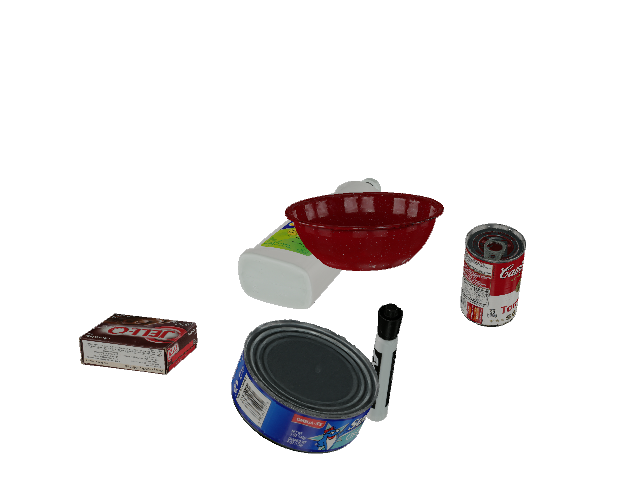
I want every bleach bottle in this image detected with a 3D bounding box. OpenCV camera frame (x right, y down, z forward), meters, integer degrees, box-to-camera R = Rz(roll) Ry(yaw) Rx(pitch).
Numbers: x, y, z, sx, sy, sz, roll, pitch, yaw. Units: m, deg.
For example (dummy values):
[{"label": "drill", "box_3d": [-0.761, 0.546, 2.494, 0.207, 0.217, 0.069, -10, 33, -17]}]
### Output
[{"label": "bleach bottle", "box_3d": [0.004, -0.011, 1.323, 0.103, 0.068, 0.250, 13, 35, 24]}]

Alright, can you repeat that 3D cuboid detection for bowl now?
[{"label": "bowl", "box_3d": [0.045, -0.007, 1.085, 0.162, 0.055, 0.162, -2, 14, 0]}]

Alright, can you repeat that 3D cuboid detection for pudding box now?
[{"label": "pudding box", "box_3d": [-0.214, 0.121, 1.262, 0.114, 0.039, 0.090, 3, 14, 16]}]

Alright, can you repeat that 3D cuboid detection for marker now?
[{"label": "marker", "box_3d": [0.049, 0.096, 0.833, 0.020, 0.121, 0.020, 3, 40, -3]}]

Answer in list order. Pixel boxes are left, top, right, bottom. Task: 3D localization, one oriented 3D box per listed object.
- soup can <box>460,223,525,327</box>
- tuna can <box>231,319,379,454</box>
[{"label": "soup can", "box_3d": [0.197, 0.041, 1.229, 0.068, 0.102, 0.068, -1, 38, 0]}, {"label": "tuna can", "box_3d": [-0.010, 0.088, 0.646, 0.086, 0.034, 0.086, 16, 30, -10]}]
